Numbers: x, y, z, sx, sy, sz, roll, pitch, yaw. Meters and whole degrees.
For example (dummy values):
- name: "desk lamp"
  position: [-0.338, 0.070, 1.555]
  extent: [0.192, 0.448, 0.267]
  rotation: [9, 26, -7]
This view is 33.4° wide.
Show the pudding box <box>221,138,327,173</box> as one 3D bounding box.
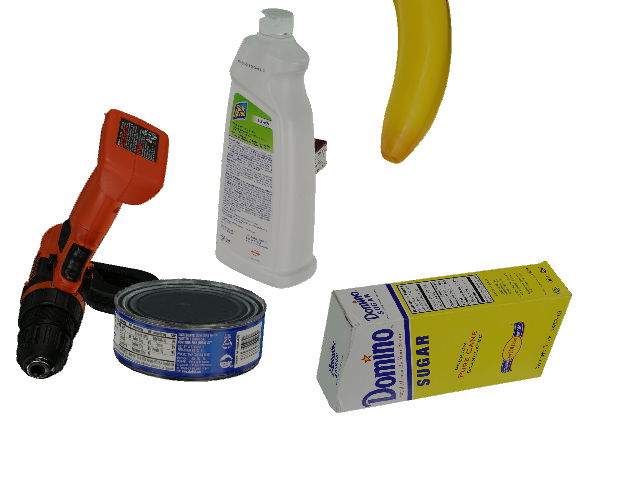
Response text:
- name: "pudding box"
  position: [-0.054, -0.094, 1.294]
  extent: [0.090, 0.039, 0.113]
  rotation: [12, 33, 21]

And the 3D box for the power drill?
- name: "power drill"
  position: [-0.191, 0.000, 0.870]
  extent: [0.057, 0.188, 0.184]
  rotation: [25, 28, -22]

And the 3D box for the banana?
- name: "banana"
  position: [0.058, -0.151, 0.746]
  extent: [0.070, 0.198, 0.037]
  rotation: [-15, -16, 11]

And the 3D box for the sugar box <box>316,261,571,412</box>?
- name: "sugar box"
  position: [0.090, 0.071, 0.788]
  extent: [0.176, 0.093, 0.048]
  rotation: [-9, 43, -20]

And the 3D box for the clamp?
- name: "clamp"
  position: [-0.198, 0.069, 1.169]
  extent: [0.210, 0.036, 0.164]
  rotation: [19, 21, 25]

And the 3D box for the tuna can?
- name: "tuna can"
  position: [-0.074, 0.050, 0.606]
  extent: [0.086, 0.034, 0.086]
  rotation: [5, 14, -1]

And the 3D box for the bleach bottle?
- name: "bleach bottle"
  position: [-0.044, -0.087, 0.997]
  extent: [0.103, 0.251, 0.067]
  rotation: [22, 30, 30]
